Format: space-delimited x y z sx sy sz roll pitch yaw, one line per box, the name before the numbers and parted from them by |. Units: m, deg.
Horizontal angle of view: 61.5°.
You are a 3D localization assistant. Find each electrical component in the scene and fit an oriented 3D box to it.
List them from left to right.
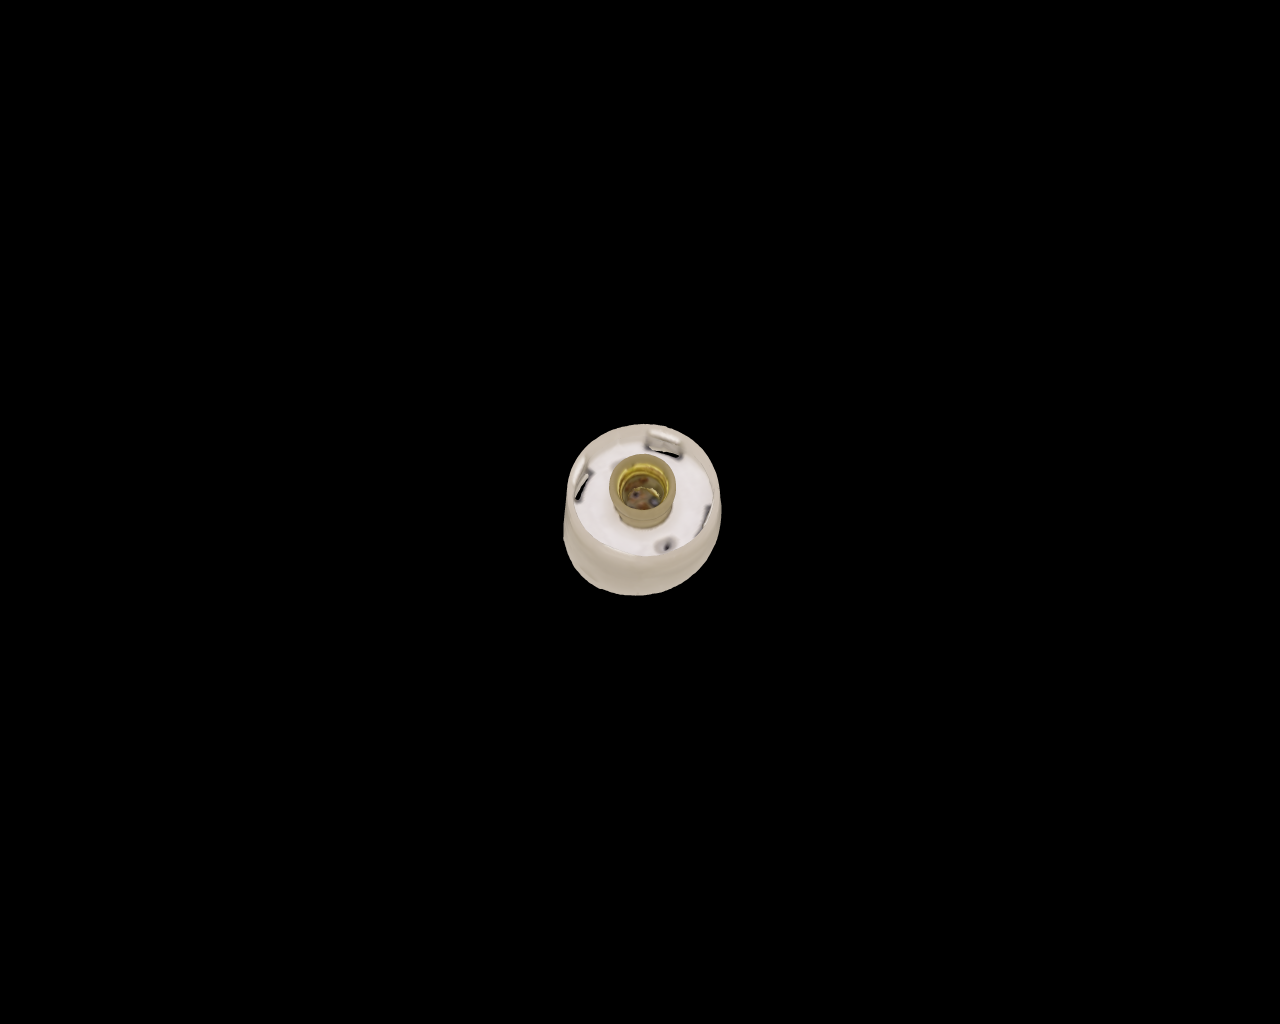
electrical component | 0.001 -0.003 0.650 0.099 0.099 0.064 0 -27 0
